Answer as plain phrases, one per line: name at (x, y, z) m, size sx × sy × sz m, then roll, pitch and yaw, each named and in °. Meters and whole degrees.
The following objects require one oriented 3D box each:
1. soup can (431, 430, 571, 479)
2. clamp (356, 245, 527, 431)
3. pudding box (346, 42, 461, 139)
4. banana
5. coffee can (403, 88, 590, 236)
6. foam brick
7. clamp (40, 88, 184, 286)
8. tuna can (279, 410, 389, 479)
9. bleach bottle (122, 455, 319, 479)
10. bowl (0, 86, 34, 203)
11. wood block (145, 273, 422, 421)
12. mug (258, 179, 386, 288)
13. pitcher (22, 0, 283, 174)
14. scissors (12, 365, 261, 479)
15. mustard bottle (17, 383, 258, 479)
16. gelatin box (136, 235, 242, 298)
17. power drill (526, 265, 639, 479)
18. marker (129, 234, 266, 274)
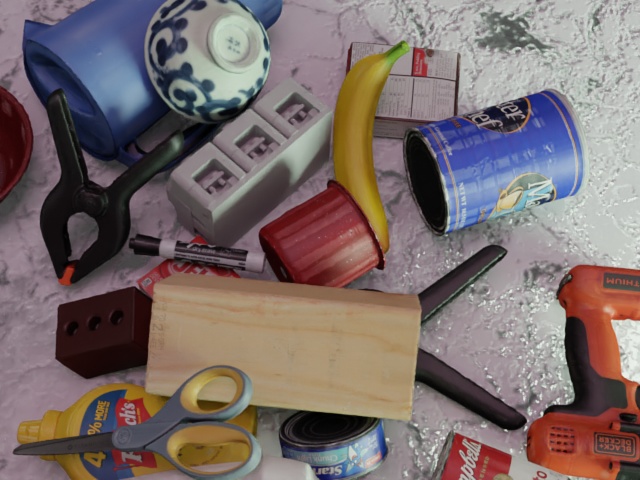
soup can at (0.141, 0.202, 0.851) m, size 0.102 × 0.068 × 0.068 m, roll 20°, pitch 63°, yaw 8°
clamp at (0.077, 0.096, 0.923) m, size 0.210 × 0.036 × 0.164 m, roll -9°, pitch 69°, yaw -3°
pudding box at (0.080, -0.145, 1.050) m, size 0.113 × 0.039 × 0.090 m, roll 5°, pitch 65°, yaw 4°
banana at (0.041, -0.086, 0.988) m, size 0.037 × 0.070 × 0.198 m, roll 2°, pitch 93°, yaw -41°
coffee can at (0.159, -0.071, 0.976) m, size 0.140 × 0.103 × 0.103 m, roll -17°, pitch 64°, yaw -10°
foam brick at (-0.177, 0.079, 0.902) m, size 0.078 × 0.051 × 0.053 m, roll -15°, pitch 59°, yaw 18°
clamp at (-0.188, -0.039, 0.934) m, size 0.120 × 0.171 × 0.039 m, roll 12°, pitch 18°, yaw 2°
tuna can at (0.010, 0.161, 0.858) m, size 0.086 × 0.086 × 0.034 m, roll -13°, pitch 105°, yaw -8°
bleach bottle at (-0.097, 0.223, 0.798) m, size 0.251 × 0.068 × 0.102 m, roll -10°, pitch 87°, yaw 4°
bowl at (-0.342, -0.072, 0.989) m, size 0.162 × 0.055 × 0.162 m, roll 1°, pitch 62°, yaw -1°
wood block at (-0.027, 0.083, 0.857) m, size 0.206 × 0.091 × 0.090 m, roll 5°, pitch 94°, yaw 3°
mug at (-0.006, 0.001, 0.949) m, size 0.081 × 0.093 × 0.117 m, roll -31°, pitch 37°, yaw -11°
pitcher at (-0.146, -0.186, 1.023) m, size 0.242 × 0.149 × 0.145 m, roll -41°, pitch 45°, yaw -24°
scissors at (-0.134, 0.133, 0.809) m, size 0.202 × 0.016 × 0.096 m, roll 6°, pitch 64°, yaw 22°
mustard bottle at (-0.149, 0.165, 0.868) m, size 0.191 × 0.058 × 0.096 m, roll 5°, pitch 62°, yaw 1°
gelatin box at (-0.107, 0.049, 0.946) m, size 0.073 × 0.030 × 0.089 m, roll -38°, pitch 69°, yaw -19°
power drill at (0.270, 0.118, 0.905) m, size 0.184 × 0.057 × 0.187 m, roll 7°, pitch 62°, yaw 2°
marker at (-0.108, 0.012, 0.938) m, size 0.121 × 0.020 × 0.020 m, roll 8°, pitch 62°, yaw 3°
